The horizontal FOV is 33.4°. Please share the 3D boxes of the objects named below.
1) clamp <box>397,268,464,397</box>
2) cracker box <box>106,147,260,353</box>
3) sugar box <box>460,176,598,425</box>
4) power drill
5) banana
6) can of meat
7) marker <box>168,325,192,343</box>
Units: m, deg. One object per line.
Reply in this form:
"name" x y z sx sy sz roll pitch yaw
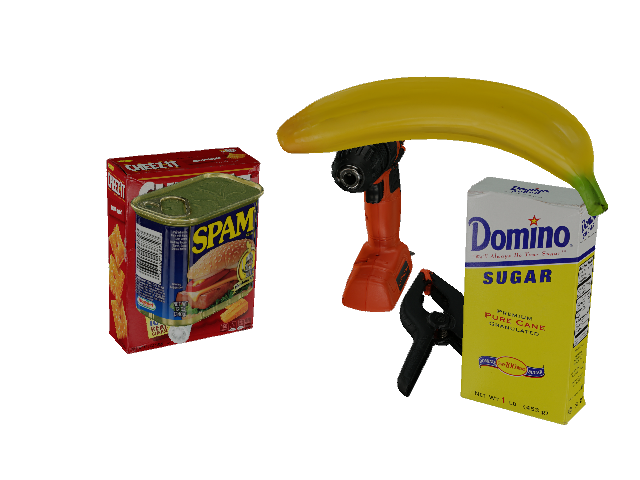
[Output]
"clamp" 0.141 0.101 1.167 0.120 0.171 0.039 6 -44 -5
"cracker box" -0.156 0.010 1.220 0.163 0.214 0.072 -8 24 -30
"sugar box" 0.158 0.045 0.818 0.093 0.176 0.048 10 24 32
"power drill" 0.051 -0.031 0.998 0.057 0.188 0.184 8 28 15
"banana" 0.076 -0.067 0.632 0.198 0.069 0.037 11 -35 12
"can of meat" -0.089 0.006 0.775 0.058 0.084 0.101 19 26 30
"marker" -0.125 0.061 1.003 0.020 0.020 0.121 0 21 1
